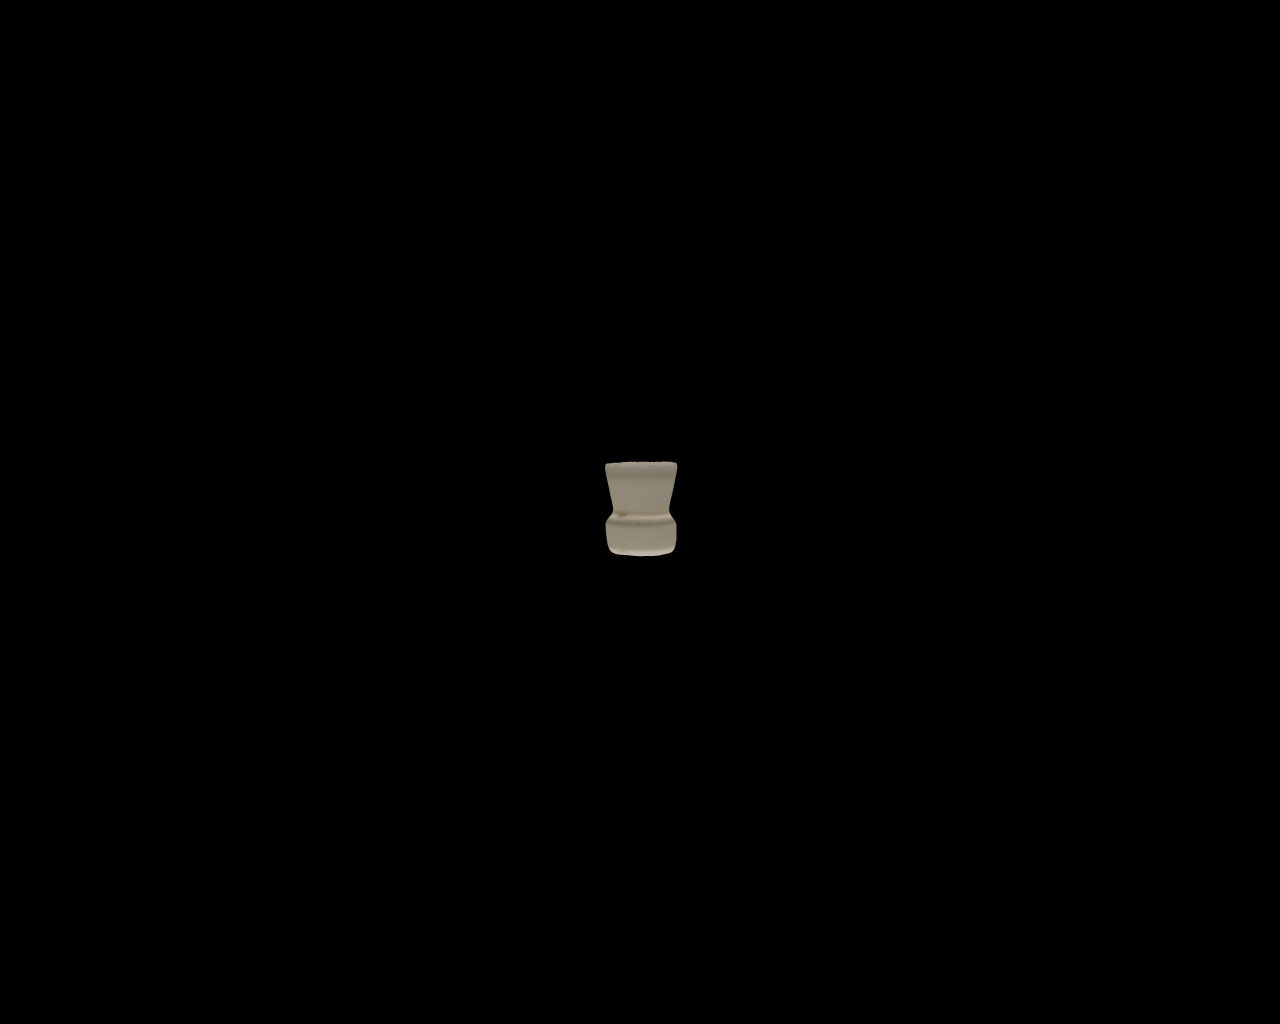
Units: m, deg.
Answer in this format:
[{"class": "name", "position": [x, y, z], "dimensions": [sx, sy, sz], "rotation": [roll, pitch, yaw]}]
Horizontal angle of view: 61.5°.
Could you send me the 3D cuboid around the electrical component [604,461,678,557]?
[{"class": "electrical component", "position": [0.001, -0.003, 0.650], "dimensions": [0.045, 0.055, 0.045], "rotation": [0, 5, 0]}]
